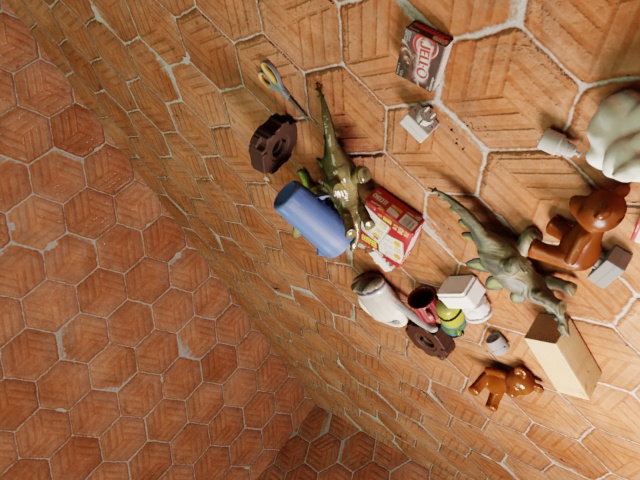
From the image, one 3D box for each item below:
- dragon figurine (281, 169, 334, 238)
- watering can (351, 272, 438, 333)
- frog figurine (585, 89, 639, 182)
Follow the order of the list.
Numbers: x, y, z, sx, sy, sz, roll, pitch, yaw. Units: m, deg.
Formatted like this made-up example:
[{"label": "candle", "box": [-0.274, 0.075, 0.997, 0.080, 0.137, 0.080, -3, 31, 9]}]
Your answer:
[{"label": "dragon figurine", "box": [0.005, -0.083, 1.658, 0.244, 0.124, 0.401, 26, -28, 18]}, {"label": "watering can", "box": [0.234, 0.214, 1.751, 0.105, 0.221, 0.347, -45, 23, -24]}, {"label": "frog figurine", "box": [0.459, -0.148, 0.783, 0.162, 0.123, 0.135, -45, -6, -25]}]
